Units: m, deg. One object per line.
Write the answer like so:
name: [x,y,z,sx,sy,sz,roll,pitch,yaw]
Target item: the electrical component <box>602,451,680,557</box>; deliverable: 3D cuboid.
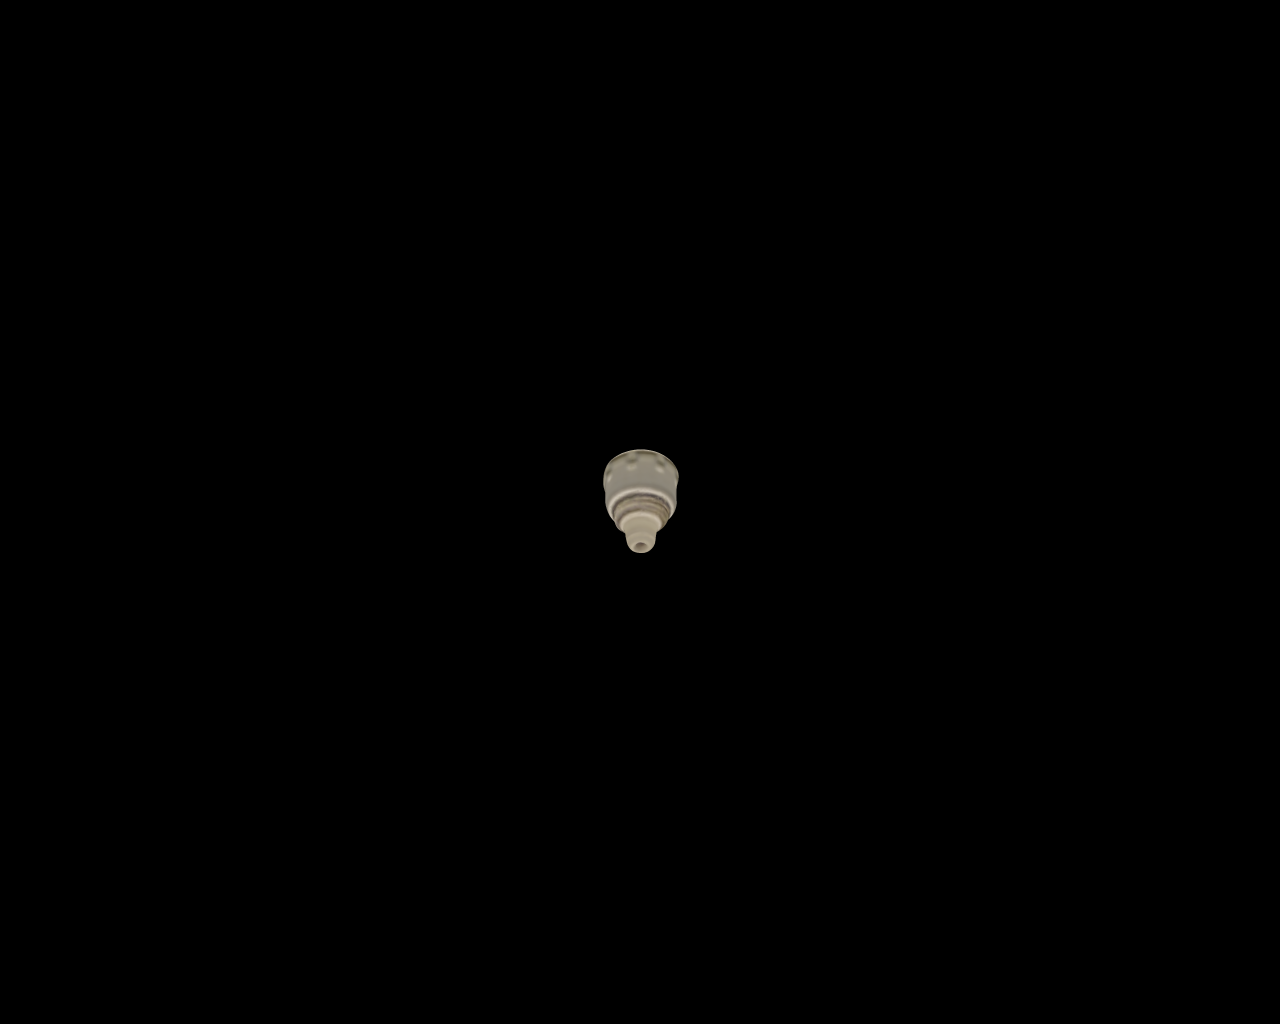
electrical component: [0.001,-0.003,0.650,0.048,0.062,0.048,0,-38,0]
